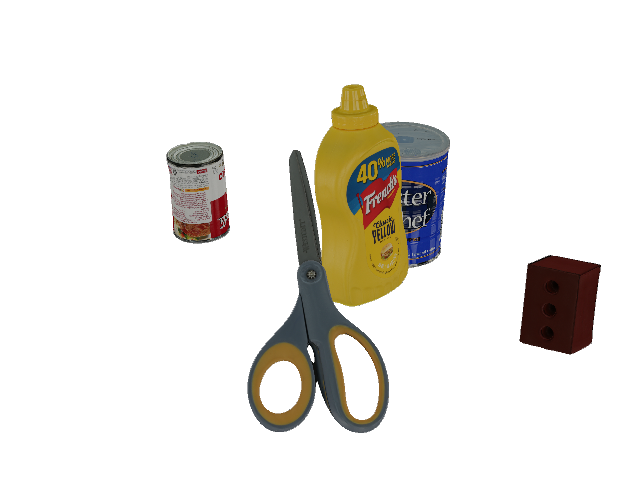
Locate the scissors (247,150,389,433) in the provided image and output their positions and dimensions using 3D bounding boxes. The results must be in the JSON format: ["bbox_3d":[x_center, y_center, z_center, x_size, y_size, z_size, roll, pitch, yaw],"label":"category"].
[{"bbox_3d":[-0.021,0.037,0.688,0.096,0.202,0.016,-22,-25,-6],"label":"scissors"}]

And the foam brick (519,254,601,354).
[{"bbox_3d":[0.219,0.058,0.978,0.053,0.078,0.051,12,17,34],"label":"foam brick"}]

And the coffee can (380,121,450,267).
[{"bbox_3d":[0.093,-0.054,1.234,0.103,0.140,0.103,1,28,-1],"label":"coffee can"}]

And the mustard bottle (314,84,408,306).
[{"bbox_3d":[0.036,-0.044,0.955,0.058,0.192,0.096,14,29,40],"label":"mustard bottle"}]

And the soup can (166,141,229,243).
[{"bbox_3d":[-0.144,-0.057,1.257,0.068,0.102,0.068,-2,29,1],"label":"soup can"}]
